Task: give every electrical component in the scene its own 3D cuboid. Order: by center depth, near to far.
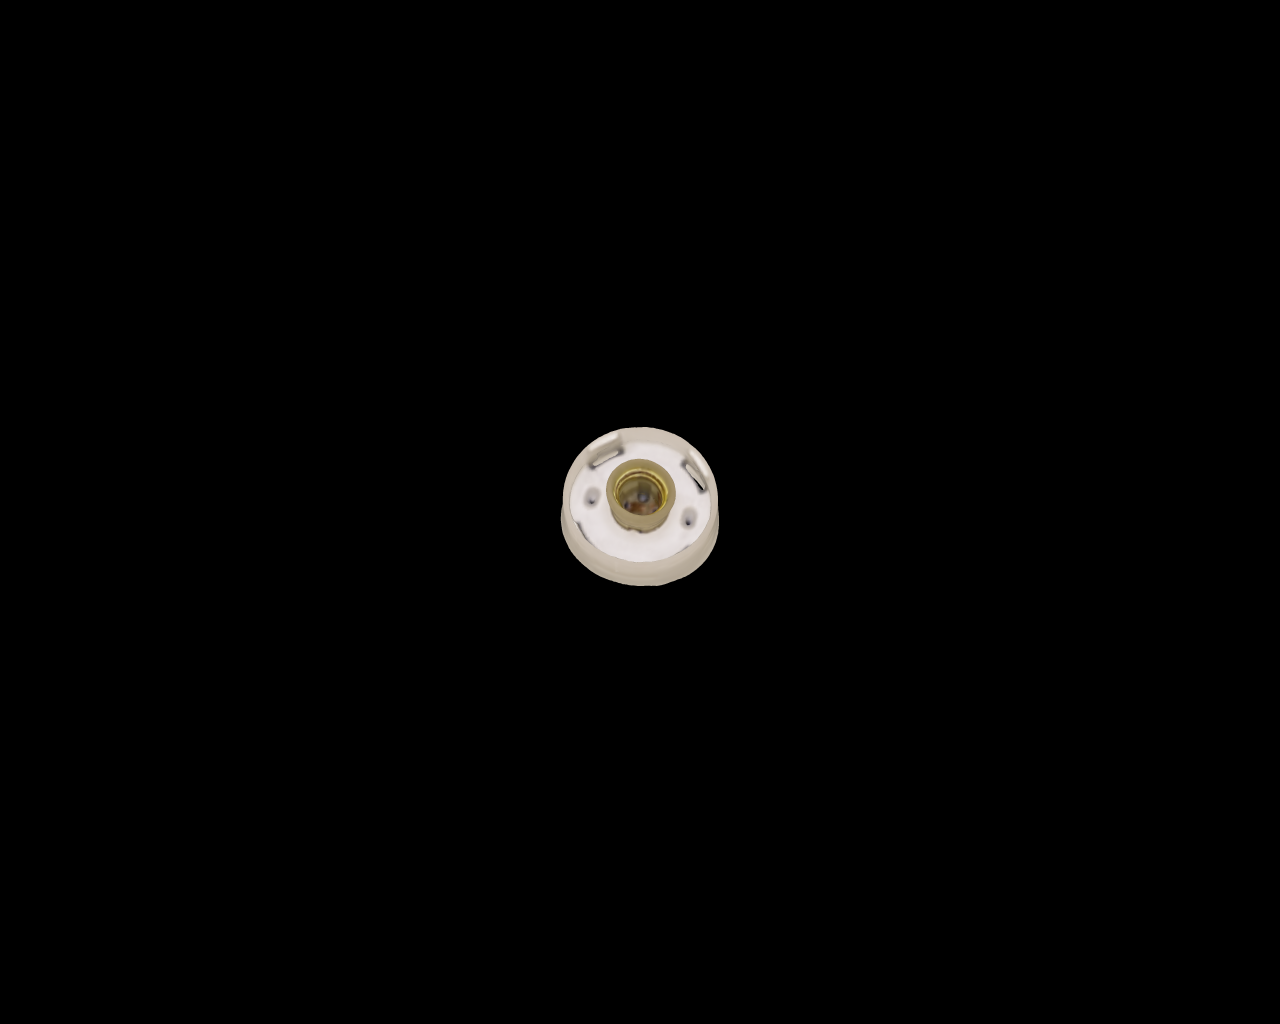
[{"bbox_3d":[0.001,-0.003,0.650,0.099,0.099,0.064,0,-23,0],"label":"electrical component"}]
